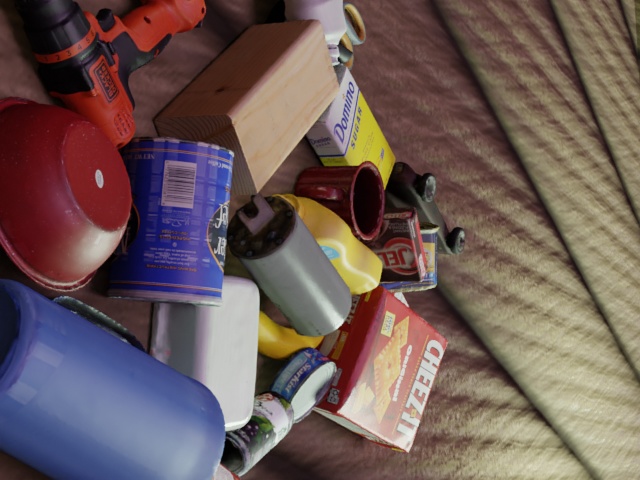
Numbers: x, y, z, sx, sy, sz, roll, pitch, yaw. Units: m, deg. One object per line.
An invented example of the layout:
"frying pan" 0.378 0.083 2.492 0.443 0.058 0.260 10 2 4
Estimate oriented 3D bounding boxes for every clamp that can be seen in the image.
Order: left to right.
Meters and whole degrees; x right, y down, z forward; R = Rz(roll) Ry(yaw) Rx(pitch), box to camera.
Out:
"clamp" -0.012 -0.239 1.235 0.171 0.039 0.120 -43 124 -42

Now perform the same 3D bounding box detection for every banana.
"banana" -0.041 0.103 1.206 0.197 0.037 0.069 1 81 -62

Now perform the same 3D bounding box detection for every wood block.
"wood block" -0.068 -0.138 1.085 0.205 0.091 0.090 -55 136 -45

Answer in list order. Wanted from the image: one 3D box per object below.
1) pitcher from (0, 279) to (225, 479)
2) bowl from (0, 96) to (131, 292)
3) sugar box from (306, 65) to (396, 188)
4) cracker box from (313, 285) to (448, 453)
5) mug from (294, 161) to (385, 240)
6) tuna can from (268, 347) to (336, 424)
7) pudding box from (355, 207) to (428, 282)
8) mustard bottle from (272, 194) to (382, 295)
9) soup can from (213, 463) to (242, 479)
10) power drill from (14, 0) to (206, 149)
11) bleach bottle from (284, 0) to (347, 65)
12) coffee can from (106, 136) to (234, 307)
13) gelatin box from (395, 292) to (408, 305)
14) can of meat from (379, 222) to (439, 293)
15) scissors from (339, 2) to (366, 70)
"pitcher" -0.194 0.120 0.844 0.242 0.149 0.145 46 67 -49
"bowl" -0.197 -0.043 0.841 0.162 0.055 0.162 -16 90 -70
"sugar box" 0.037 -0.123 1.329 0.176 0.048 0.093 58 43 -47
"cracker box" 0.073 0.162 1.346 0.213 0.072 0.164 39 69 -53
"mug" 0.016 -0.048 1.255 0.117 0.082 0.093 7 85 -62
"tuna can" -0.022 0.164 1.207 0.086 0.034 0.086 -42 154 -26
"pudding box" 0.071 0.007 1.327 0.039 0.114 0.090 -53 136 -52
"mustard bottle" -0.008 0.001 1.198 0.191 0.096 0.058 45 53 -53
"soup can" -0.123 0.236 1.025 0.102 0.069 0.068 52 47 -48
"power drill" -0.179 -0.197 0.914 0.187 0.057 0.184 -59 144 -38
"bleach bottle" -0.011 -0.315 1.166 0.102 0.068 0.251 -15 95 -55
"coffee can" -0.133 -0.014 0.956 0.102 0.103 0.140 14 79 -61
"gelatin box" 0.096 0.110 1.467 0.089 0.030 0.073 61 39 -43
"can of meat" 0.106 0.023 1.414 0.102 0.057 0.084 -4 100 -19
"scissors" 0.006 -0.276 1.296 0.201 0.016 0.096 30 65 -58
